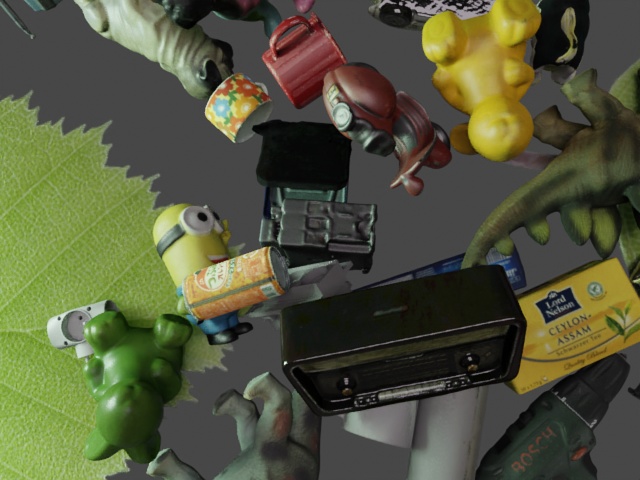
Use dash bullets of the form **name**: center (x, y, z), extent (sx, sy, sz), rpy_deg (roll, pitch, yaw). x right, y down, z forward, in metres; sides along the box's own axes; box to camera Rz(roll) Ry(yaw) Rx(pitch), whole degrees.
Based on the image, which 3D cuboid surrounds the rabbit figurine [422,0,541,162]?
- **rabbit figurine**: center (0.187, -0.158, 0.612), extent (0.122, 0.162, 0.173), rpy_deg (-11, 63, 2)

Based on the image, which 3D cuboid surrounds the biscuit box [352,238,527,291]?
- **biscuit box**: center (0.138, 0.058, 0.645), extent (0.203, 0.063, 0.059), rpy_deg (-18, 83, 3)

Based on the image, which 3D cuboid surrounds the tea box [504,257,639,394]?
- **tea box**: center (0.280, 0.098, 0.629), extent (0.170, 0.068, 0.098), rpy_deg (-27, 83, 3)

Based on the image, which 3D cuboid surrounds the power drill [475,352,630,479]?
- **power drill**: center (0.311, 0.269, 0.609), extent (0.232, 0.086, 0.207), rpy_deg (-37, 88, 2)

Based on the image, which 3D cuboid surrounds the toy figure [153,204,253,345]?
- **toy figure**: center (-0.146, 0.041, 0.661), extent (0.089, 0.082, 0.180), rpy_deg (-18, 87, 3)

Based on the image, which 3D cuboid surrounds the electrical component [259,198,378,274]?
- **electrical component**: center (-0.001, -0.002, 0.632), extent (0.134, 0.114, 0.058), rpy_deg (3, 71, 5)

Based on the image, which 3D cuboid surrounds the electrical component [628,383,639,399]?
- **electrical component**: center (0.420, 0.148, 0.611), extent (0.048, 0.075, 0.119), rpy_deg (36, 94, 3)

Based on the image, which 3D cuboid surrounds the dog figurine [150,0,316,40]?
- **dog figurine**: center (-0.115, -0.325, 0.613), extent (0.109, 0.219, 0.191), rpy_deg (-7, 84, 49)

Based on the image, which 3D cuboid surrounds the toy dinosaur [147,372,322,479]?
- **toy dinosaur**: center (-0.082, 0.287, 0.625), extent (0.405, 0.131, 0.192), rpy_deg (-40, 98, -5)

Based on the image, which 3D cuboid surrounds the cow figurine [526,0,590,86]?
- **cow figurine**: center (0.288, -0.277, 0.642), extent (0.068, 0.098, 0.167), rpy_deg (8, 87, 11)

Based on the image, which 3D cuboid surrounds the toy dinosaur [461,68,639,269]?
- **toy dinosaur**: center (0.333, -0.090, 0.600), extent (0.471, 0.105, 0.198), rpy_deg (-27, 72, 0)

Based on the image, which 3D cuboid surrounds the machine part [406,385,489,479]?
- **machine part**: center (0.148, 0.219, 0.626), extent (0.079, 0.079, 0.243), rpy_deg (9, 87, 5)

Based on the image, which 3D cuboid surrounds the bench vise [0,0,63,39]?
- **bench vise**: center (-0.352, -0.409, 0.697), extent (0.224, 0.128, 0.241), rpy_deg (-29, 64, 11)

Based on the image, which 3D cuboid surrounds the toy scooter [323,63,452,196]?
- **toy scooter**: center (0.078, -0.119, 0.611), extent (0.184, 0.075, 0.135), rpy_deg (30, 44, -18)

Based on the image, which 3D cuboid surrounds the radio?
- **radio**: center (0.083, 0.108, 0.550), extent (0.230, 0.130, 0.073), rpy_deg (-12, 47, 7)

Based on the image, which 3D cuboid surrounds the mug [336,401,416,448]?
- **mug**: center (0.067, 0.178, 0.640), extent (0.110, 0.080, 0.107), rpy_deg (15, 75, 13)

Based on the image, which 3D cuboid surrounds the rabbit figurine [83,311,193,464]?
- **rabbit figurine**: center (-0.218, 0.173, 0.600), extent (0.121, 0.170, 0.159), rpy_deg (13, 102, -16)

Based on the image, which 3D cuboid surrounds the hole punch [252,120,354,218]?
- **hole punch**: center (-0.016, -0.083, 0.665), extent (0.142, 0.092, 0.116), rpy_deg (3, 53, 6)

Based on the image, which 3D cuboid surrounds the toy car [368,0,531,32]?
- **toy car**: center (0.159, -0.296, 0.675), extent (0.202, 0.056, 0.073), rpy_deg (14, 93, 7)

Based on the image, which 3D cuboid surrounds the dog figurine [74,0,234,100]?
- **dog figurine**: center (-0.210, -0.253, 0.690), extent (0.121, 0.172, 0.190), rpy_deg (-40, 113, -33)
